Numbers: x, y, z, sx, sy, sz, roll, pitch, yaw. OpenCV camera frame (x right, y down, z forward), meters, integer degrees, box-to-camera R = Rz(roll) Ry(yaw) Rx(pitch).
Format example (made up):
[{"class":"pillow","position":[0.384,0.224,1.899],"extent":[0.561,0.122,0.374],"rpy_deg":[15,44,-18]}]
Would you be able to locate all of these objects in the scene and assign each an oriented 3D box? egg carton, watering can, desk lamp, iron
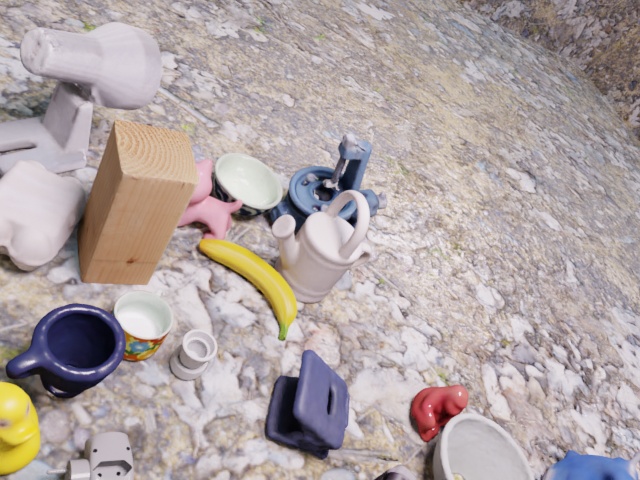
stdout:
[{"class":"egg carton","position":[-0.365,-0.033,0.724],"extent":[0.107,0.069,0.150],"rpy_deg":[25,40,-16]},{"class":"watering can","position":[0.009,0.005,0.877],"extent":[0.173,0.193,0.100],"rpy_deg":[-11,59,-44]},{"class":"desk lamp","position":[-0.341,-0.199,0.791],"extent":[0.118,0.213,0.204],"rpy_deg":[47,39,11]},{"class":"iron","position":[0.395,0.406,0.822],"extent":[0.118,0.141,0.259],"rpy_deg":[44,39,8]}]

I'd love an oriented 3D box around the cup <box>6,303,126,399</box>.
[{"class":"cup","position":[-0.275,0.133,0.608],"extent":[0.118,0.095,0.091],"rpy_deg":[-20,65,-47]}]

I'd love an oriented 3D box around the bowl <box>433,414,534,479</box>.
[{"class":"bowl","position":[0.218,0.337,0.806],"extent":[0.168,0.074,0.167],"rpy_deg":[21,41,-20]}]

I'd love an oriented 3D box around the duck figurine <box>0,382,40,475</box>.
[{"class":"duck figurine","position":[-0.311,0.167,0.554],"extent":[0.104,0.086,0.078],"rpy_deg":[46,39,10]}]

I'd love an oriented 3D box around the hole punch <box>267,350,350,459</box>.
[{"class":"hole punch","position":[-0.003,0.211,0.745],"extent":[0.101,0.091,0.108],"rpy_deg":[26,40,-15]}]

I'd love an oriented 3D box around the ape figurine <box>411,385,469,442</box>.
[{"class":"ape figurine","position":[0.184,0.248,0.854],"extent":[0.078,0.092,0.076],"rpy_deg":[14,44,-27]}]

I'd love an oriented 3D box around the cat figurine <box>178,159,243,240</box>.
[{"class":"cat figurine","position":[-0.179,-0.067,0.864],"extent":[0.128,0.117,0.067],"rpy_deg":[27,40,-13]}]

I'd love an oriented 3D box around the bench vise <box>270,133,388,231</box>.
[{"class":"bench vise","position":[0.039,-0.098,0.982],"extent":[0.208,0.219,0.121],"rpy_deg":[-17,63,-46]}]

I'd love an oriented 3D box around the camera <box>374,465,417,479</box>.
[{"class":"camera","position":[0.100,0.357,0.673],"extent":[0.136,0.100,0.143],"rpy_deg":[45,39,9]}]

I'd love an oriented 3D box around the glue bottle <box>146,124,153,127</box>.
[{"class":"glue bottle","position":[-0.260,-0.092,0.781],"extent":[0.078,0.173,0.037],"rpy_deg":[-19,64,-46]}]
